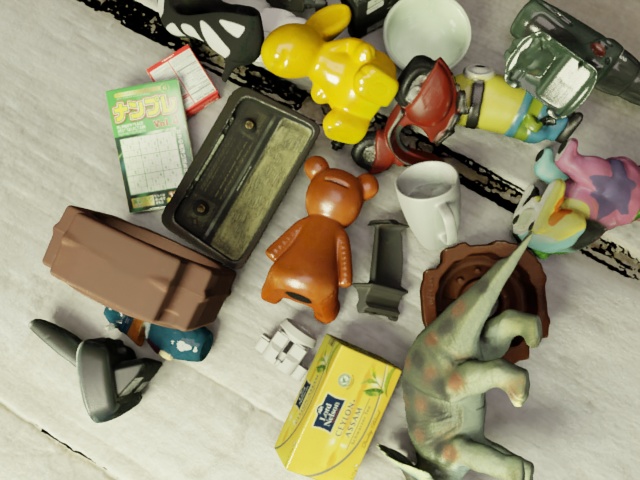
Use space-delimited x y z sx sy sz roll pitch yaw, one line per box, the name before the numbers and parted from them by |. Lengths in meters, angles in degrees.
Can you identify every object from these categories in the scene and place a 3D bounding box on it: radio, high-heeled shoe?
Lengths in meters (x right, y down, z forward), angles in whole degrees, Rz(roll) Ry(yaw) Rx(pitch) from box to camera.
radio | -0.110 -0.086 0.745 0.131 0.073 0.229 30 85 -5
high-heeled shoe | -0.158 -0.333 0.736 0.086 0.145 0.249 -26 80 -30

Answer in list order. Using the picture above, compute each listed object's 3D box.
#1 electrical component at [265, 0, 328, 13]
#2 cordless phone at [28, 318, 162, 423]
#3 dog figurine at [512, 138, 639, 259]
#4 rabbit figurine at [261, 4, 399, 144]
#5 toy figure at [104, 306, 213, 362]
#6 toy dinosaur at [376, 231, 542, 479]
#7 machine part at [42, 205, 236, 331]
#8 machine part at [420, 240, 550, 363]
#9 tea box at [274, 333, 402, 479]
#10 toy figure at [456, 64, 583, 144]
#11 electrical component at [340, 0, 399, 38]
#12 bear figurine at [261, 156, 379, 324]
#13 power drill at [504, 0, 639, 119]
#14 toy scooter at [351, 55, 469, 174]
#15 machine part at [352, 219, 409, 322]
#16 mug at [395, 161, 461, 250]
electrical component | -0.034 -0.355 0.781 0.102 0.045 0.078 10 57 5
cordless phone | -0.312 0.150 0.700 0.184 0.146 0.089 33 78 4
dog figurine | 0.390 -0.040 0.711 0.219 0.108 0.191 22 84 2
rabbit figurine | 0.011 -0.236 0.704 0.173 0.122 0.162 17 60 -15
toy figure | -0.227 0.124 0.744 0.155 0.064 0.057 18 123 9
toy dinosaur | 0.159 0.189 0.652 0.192 0.131 0.404 3 89 28
machine part | -0.221 0.038 0.681 0.202 0.201 0.087 23 88 4
machine part | 0.219 0.085 0.729 0.179 0.056 0.179 0 85 3
tea box | 0.023 0.221 0.703 0.098 0.068 0.169 25 87 -19
toy figure | 0.261 -0.181 0.744 0.180 0.082 0.089 25 84 3
electrical component | 0.084 -0.351 0.743 0.115 0.134 0.058 -31 84 -3
bear figurine | -0.001 -0.004 0.734 0.120 0.132 0.196 17 67 3
power drill | 0.341 -0.228 0.702 0.232 0.086 0.207 42 50 12
toy scooter | 0.140 -0.149 0.732 0.135 0.075 0.183 30 122 -7
machine part | 0.087 0.037 0.739 0.084 0.039 0.139 16 75 -29
mug | 0.155 -0.034 0.711 0.081 0.107 0.110 -26 42 -5
